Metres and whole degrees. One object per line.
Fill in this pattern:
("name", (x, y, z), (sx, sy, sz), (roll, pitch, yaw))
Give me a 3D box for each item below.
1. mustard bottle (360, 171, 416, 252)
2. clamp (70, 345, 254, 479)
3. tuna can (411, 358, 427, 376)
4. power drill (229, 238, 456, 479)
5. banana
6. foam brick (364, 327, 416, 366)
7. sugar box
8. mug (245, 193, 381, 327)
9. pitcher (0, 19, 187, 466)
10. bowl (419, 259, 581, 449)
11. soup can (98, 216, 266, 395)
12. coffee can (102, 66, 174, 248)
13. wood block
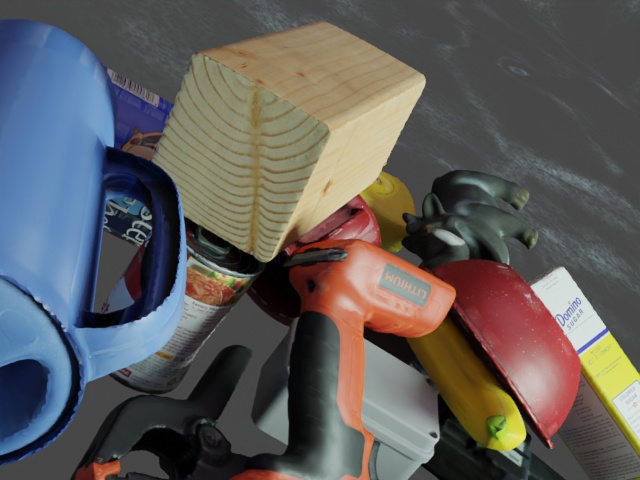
("mustard bottle", (-0.006, -0.054, 0.966), (0.191, 0.058, 0.096), (21, 29, -30))
("clamp", (-0.070, 0.110, 0.597), (0.171, 0.039, 0.120), (9, 38, -49))
("tuna can", (0.109, 0.089, 0.887), (0.086, 0.034, 0.086), (29, 24, -15))
("power drill", (0.029, 0.106, 0.605), (0.184, 0.057, 0.187), (28, 62, -40))
("banana", (0.095, 0.085, 0.734), (0.198, 0.037, 0.069), (-125, -167, -56))
("foam brick", (0.045, 0.060, 0.831), (0.078, 0.053, 0.051), (17, 30, -39))
("sugar box", (0.207, 0.111, 0.850), (0.048, 0.093, 0.176), (-29, 84, -26))
("mug", (-0.005, 0.001, 0.764), (0.081, 0.117, 0.093), (-37, 96, -29))
("pitcher", (-0.160, -0.014, 0.544), (0.149, 0.145, 0.243), (35, 29, -25))
("bowl", (0.139, 0.069, 0.772), (0.162, 0.055, 0.162), (54, 1, -2))
("soup can", (-0.087, 0.034, 0.638), (0.068, 0.102, 0.068), (29, 25, -15))
("coffee can", (-0.126, -0.051, 0.741), (0.140, 0.103, 0.103), (28, 25, -18))
("wood block", (-0.013, -0.071, 0.675), (0.090, 0.091, 0.205), (31, 23, 9))
